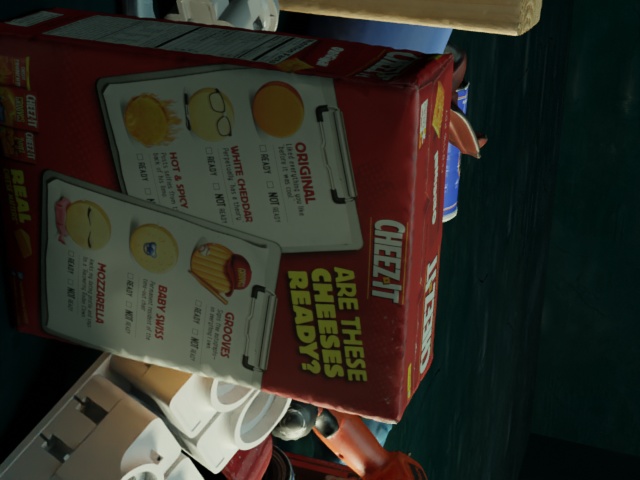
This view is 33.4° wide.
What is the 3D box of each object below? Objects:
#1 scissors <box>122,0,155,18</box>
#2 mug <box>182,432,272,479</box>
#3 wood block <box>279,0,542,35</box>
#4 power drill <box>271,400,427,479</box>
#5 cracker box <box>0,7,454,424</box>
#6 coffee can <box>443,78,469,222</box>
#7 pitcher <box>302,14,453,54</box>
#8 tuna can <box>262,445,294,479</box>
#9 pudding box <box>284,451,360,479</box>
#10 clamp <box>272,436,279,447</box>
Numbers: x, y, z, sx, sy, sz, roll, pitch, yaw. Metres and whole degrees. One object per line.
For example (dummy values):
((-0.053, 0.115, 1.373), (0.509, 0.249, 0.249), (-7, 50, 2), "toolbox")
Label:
((-0.099, -0.139, 0.626), (0.096, 0.016, 0.202), (-30, 127, -70), "scissors")
((-0.087, 0.142, 0.718), (0.117, 0.093, 0.081), (56, 25, -10), "mug")
((0.046, -0.199, 0.725), (0.090, 0.206, 0.091), (-40, 137, -63), "wood block")
((0.015, 0.155, 0.838), (0.187, 0.057, 0.184), (51, 5, -13), "power drill")
((-0.049, -0.018, 0.516), (0.072, 0.214, 0.164), (-47, 143, -58), "cracker box")
((0.097, -0.098, 1.107), (0.102, 0.103, 0.140), (-42, 139, -62), "coffee can")
((0.049, -0.205, 0.891), (0.145, 0.149, 0.242), (104, 5, -71), "pitcher")
((-0.061, 0.188, 0.803), (0.086, 0.086, 0.034), (-54, 147, -54), "tuna can")
((-0.001, 0.257, 1.017), (0.039, 0.090, 0.113), (-61, 154, -46), "pudding box")
((-0.037, 0.233, 0.880), (0.164, 0.036, 0.209), (46, 51, -17), "clamp")
